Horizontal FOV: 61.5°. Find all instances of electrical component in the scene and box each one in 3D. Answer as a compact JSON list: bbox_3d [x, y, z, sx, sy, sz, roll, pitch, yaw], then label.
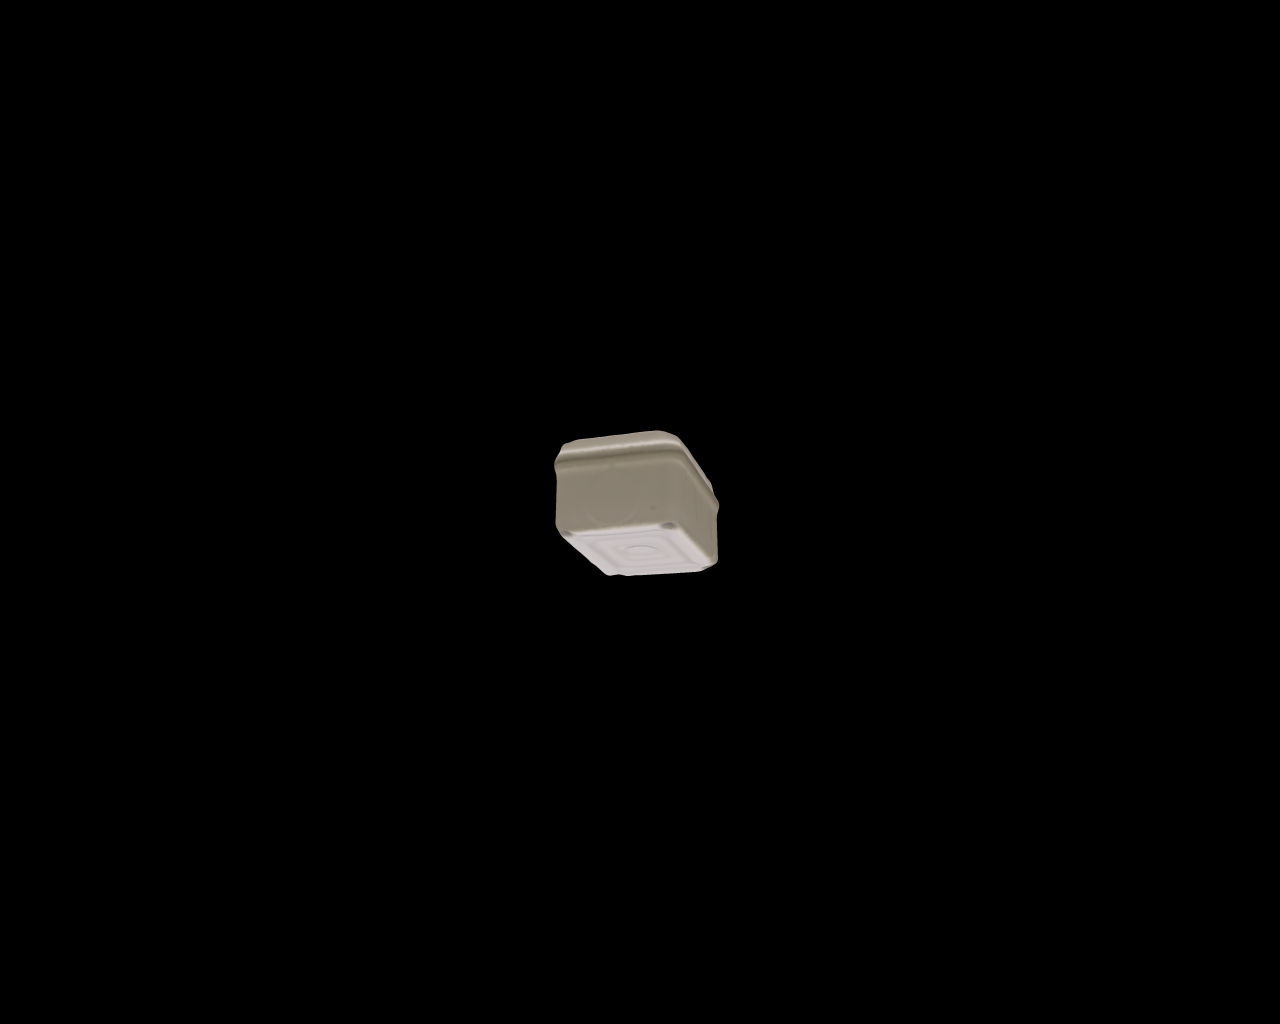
[{"bbox_3d":[0.001,-0.003,0.650,0.078,0.057,0.113,-5,-19,15],"label":"electrical component"}]
